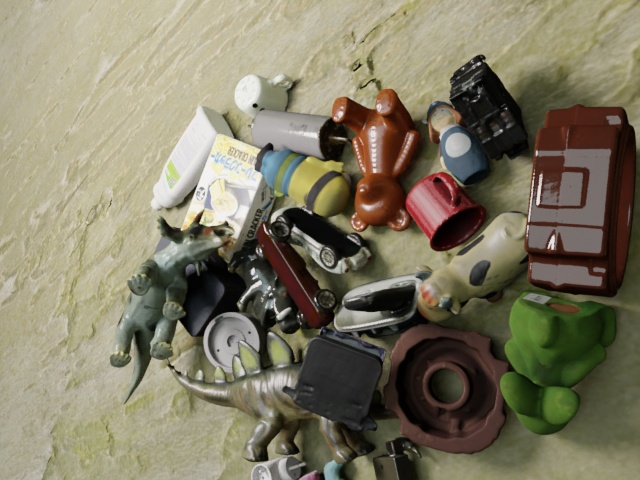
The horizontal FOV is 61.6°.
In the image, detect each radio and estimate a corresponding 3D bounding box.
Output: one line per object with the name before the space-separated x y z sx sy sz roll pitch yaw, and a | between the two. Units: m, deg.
radio | -0.254 0.084 1.084 0.230 0.073 0.131 40 106 35

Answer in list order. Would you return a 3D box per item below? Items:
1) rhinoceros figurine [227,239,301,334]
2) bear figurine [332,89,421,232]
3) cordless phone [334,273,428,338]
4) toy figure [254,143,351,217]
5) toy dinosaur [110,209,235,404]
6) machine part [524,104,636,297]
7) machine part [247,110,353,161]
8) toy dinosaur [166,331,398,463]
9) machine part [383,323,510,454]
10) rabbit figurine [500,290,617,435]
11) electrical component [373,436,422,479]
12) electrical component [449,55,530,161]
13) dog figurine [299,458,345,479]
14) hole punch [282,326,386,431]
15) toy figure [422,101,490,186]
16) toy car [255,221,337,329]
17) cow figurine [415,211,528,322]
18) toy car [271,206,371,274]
rhinoceros figurine | -0.091 0.087 0.969 0.112 0.073 0.190 -36 61 15
bear figurine | 0.084 -0.115 0.840 0.120 0.132 0.195 4 78 37
cordless phone | 0.066 0.098 0.778 0.147 0.184 0.088 -16 77 33
toy figure | -0.031 -0.100 0.923 0.180 0.082 0.089 25 64 12
toy dinosaur | -0.302 0.108 0.995 0.404 0.131 0.192 -56 17 28
machine part | 0.305 -0.038 0.616 0.087 0.201 0.201 5 85 33
machine part | -0.042 -0.192 0.973 0.244 0.079 0.079 18 92 38
toy dinosaur | -0.064 0.253 0.877 0.472 0.105 0.198 -6 74 20
machine part | 0.176 0.201 0.741 0.180 0.056 0.179 -5 77 22
rabbit figurine | 0.282 0.162 0.646 0.121 0.159 0.170 8 102 27
electrical component | 0.119 0.343 0.785 0.078 0.045 0.102 -48 50 54
electrical component | 0.235 -0.174 0.735 0.058 0.134 0.115 -31 22 31
dog figurine | 0.024 0.454 0.796 0.191 0.108 0.219 -43 63 22
hole punch | 0.030 0.193 0.772 0.142 0.092 0.115 19 99 7
toy figure | 0.201 -0.154 0.805 0.064 0.057 0.154 -18 64 -8
toy car | -0.040 0.055 0.886 0.202 0.053 0.089 56 147 15
cow figurine | 0.210 0.040 0.716 0.195 0.127 0.086 -44 57 17
toy car | -0.002 -0.003 0.910 0.202 0.073 0.056 33 134 35
